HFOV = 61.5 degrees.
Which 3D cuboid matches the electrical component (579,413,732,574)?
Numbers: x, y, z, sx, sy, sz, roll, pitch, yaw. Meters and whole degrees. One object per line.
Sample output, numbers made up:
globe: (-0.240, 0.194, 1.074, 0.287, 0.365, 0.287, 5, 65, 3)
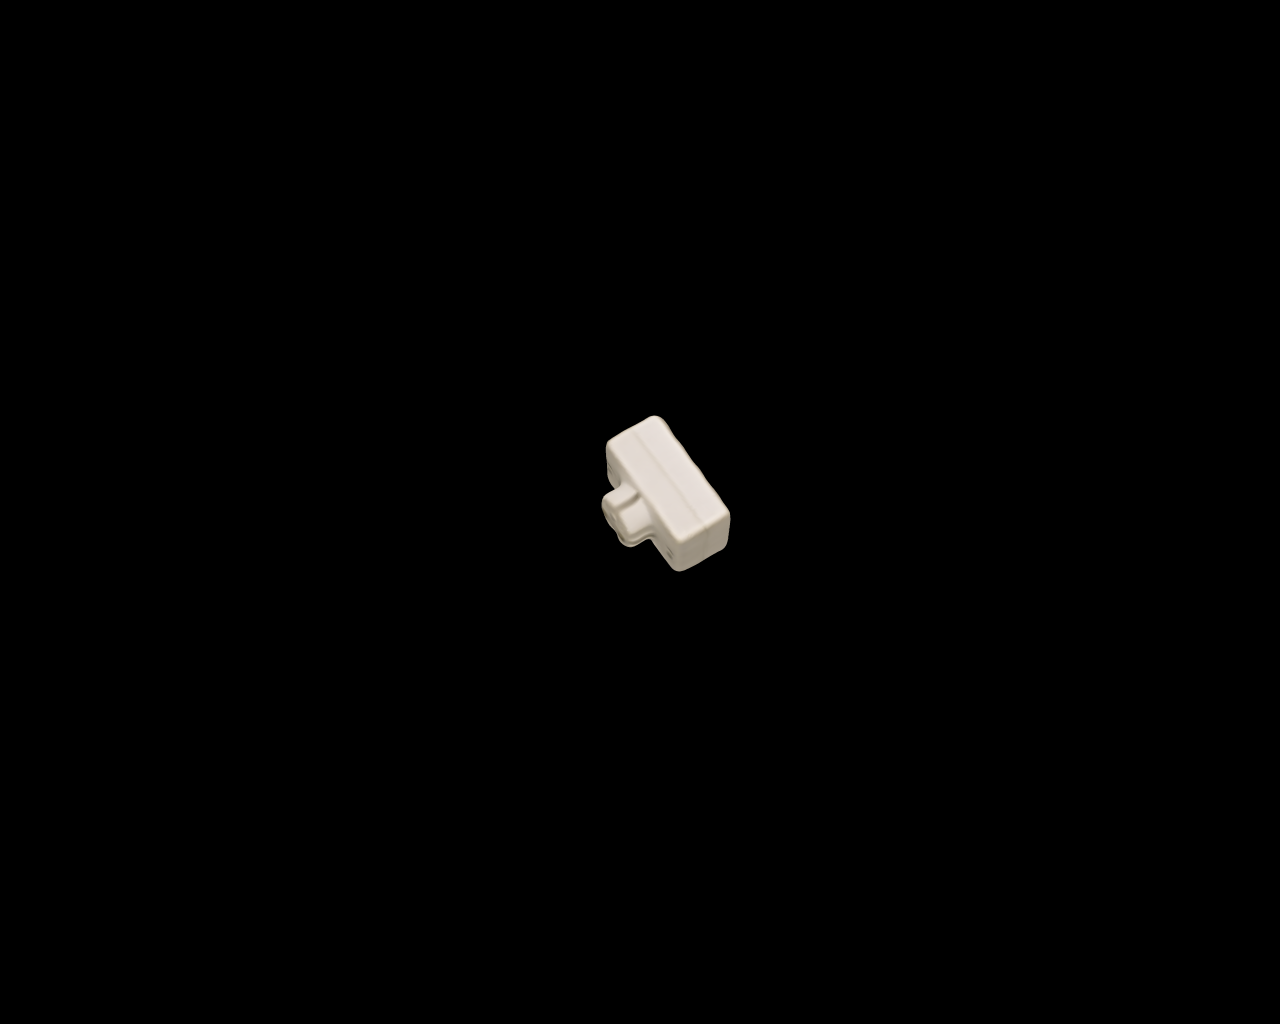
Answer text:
electrical component: (0.001, -0.003, 0.650, 0.076, 0.083, 0.047, -29, -24, -14)
